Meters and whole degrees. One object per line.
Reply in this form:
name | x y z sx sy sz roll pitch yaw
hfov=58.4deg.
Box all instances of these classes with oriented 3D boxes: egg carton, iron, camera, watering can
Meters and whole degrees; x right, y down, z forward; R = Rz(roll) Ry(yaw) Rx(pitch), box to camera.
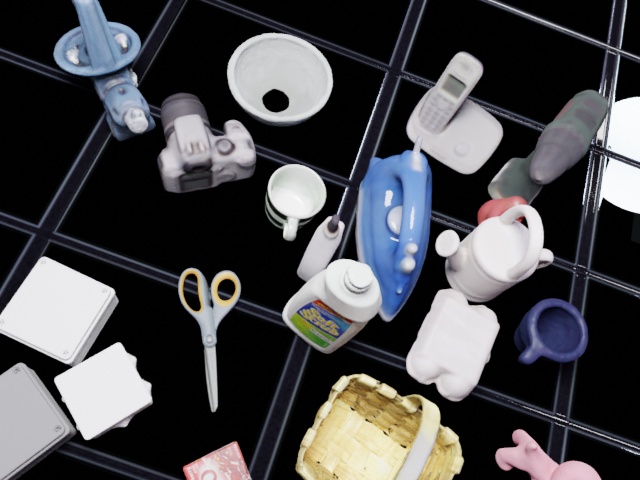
egg carton | 0.192 0.150 0.827 0.107 0.069 0.150 29 67 1
iron | 0.123 -0.020 0.841 0.119 0.141 0.258 7 68 -7
camera | -0.178 -0.157 0.859 0.143 0.100 0.137 -13 72 -15
watering can | 0.253 0.019 0.822 0.173 0.194 0.101 -16 73 -16

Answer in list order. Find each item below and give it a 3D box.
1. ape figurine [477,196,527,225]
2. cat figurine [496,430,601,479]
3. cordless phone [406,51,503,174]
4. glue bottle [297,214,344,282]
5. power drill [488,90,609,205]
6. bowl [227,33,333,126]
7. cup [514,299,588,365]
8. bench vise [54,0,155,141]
ape figurine | 0.296 -0.038 0.907 0.078 0.092 0.076 -23 75 -18
cat figurine | 0.316 0.312 0.761 0.127 0.117 0.067 43 68 7
cordless phone | 0.230 -0.201 0.908 0.147 0.185 0.094 33 67 3
glue bottle | 0.007 0.003 0.793 0.037 0.173 0.078 27 67 1
power drill | 0.349 -0.125 0.888 0.075 0.208 0.230 40 67 6
bowl | -0.066 -0.247 0.929 0.167 0.074 0.167 4 68 -9
cup | 0.318 0.149 0.838 0.118 0.095 0.091 -36 79 -21
bench vise | -0.293 -0.261 0.813 0.207 0.219 0.122 42 68 7
